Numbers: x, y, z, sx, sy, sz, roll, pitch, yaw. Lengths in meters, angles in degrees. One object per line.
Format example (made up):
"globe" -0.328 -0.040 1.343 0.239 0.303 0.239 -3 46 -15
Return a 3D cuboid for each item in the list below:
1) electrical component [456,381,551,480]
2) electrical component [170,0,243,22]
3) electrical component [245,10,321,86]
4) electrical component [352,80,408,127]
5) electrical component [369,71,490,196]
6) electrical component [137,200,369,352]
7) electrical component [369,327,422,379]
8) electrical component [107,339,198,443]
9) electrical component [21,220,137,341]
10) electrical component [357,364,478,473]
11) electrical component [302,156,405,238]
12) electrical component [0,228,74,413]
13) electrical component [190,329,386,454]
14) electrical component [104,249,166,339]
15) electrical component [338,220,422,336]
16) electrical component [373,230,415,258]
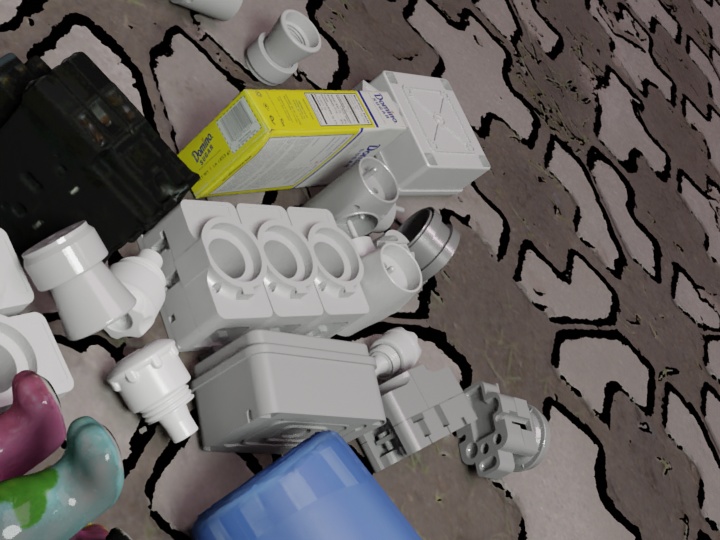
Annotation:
"electrical component" 0.119 0.135 0.888 0.057 0.058 0.078 18 49 -36
"electrical component" -0.142 -0.242 0.906 0.081 0.043 0.043 11 54 -44
"electrical component" -0.068 -0.193 0.941 0.045 0.055 0.045 29 43 -31
"electrical component" 0.000 -0.132 0.968 0.066 0.055 0.048 31 42 -30
"electrical component" 0.057 -0.129 1.030 0.109 0.056 0.108 -5 66 -50
"electrical component" -0.071 0.003 0.773 0.150 0.062 0.089 0 62 -49
"electrical component" 0.021 0.070 0.848 0.035 0.035 0.061 56 38 2
"electrical component" -0.124 0.077 0.669 0.062 0.048 0.048 60 35 -4
"electrical component" -0.160 0.006 0.610 0.055 0.045 0.045 63 34 -15
"electrical component" 0.039 0.109 0.822 0.089 0.050 0.055 -15 74 -53
"electrical component" 0.003 -0.051 0.887 0.079 0.077 0.044 11 54 -44
"electrical component" -0.249 0.043 0.540 0.186 0.060 0.105 -14 73 -52
"electrical component" -0.048 0.084 0.721 0.113 0.078 0.057 12 57 -44
"electrical component" -0.146 0.011 0.696 0.043 0.043 0.062 41 37 -18
"electrical component" 0.000 0.000 0.843 0.044 0.077 0.079 -4 65 -50
"electrical component" 0.017 -0.007 0.895 0.040 0.046 0.040 29 43 -31
